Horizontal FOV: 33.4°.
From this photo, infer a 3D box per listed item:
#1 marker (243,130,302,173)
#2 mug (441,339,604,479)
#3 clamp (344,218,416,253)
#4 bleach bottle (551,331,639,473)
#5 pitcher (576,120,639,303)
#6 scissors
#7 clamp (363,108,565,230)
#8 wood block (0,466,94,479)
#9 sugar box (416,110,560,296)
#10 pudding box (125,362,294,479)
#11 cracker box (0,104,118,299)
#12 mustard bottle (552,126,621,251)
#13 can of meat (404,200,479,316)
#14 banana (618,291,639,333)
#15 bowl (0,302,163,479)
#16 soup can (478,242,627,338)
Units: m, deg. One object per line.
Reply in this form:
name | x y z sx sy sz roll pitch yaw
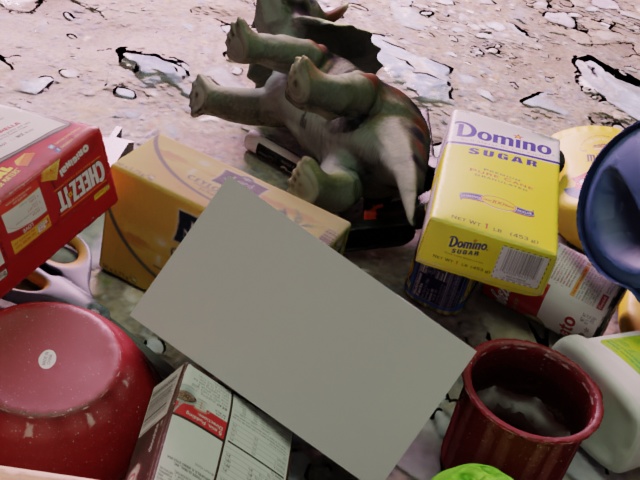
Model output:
marker | -0.017 -0.065 0.962 0.121 0.020 0.020 31 39 22
mug | 0.137 0.123 0.706 0.117 0.082 0.093 -12 43 -31
clamp | -0.006 0.001 0.859 0.171 0.039 0.120 23 35 12
bleach bottle | 0.291 0.102 0.808 0.250 0.068 0.103 -8 40 -32
pitcher | 0.328 -0.016 0.845 0.242 0.149 0.145 15 29 -39
scissors | -0.158 0.043 0.771 0.202 0.016 0.096 23 36 12
clamp | 0.099 -0.061 0.975 0.209 0.036 0.165 -29 41 -35
wood block | -0.182 0.170 0.527 0.206 0.090 0.091 10 35 -6
sugar box | 0.130 -0.034 0.801 0.093 0.048 0.176 17 37 1
pudding box | -0.064 0.138 0.627 0.090 0.039 0.113 36 33 -18
cracker box | -0.273 -0.030 0.726 0.214 0.072 0.164 13 41 28
mustard bottle | 0.261 -0.036 0.984 0.096 0.058 0.191 6 36 5
can of meat | 0.113 0.000 0.863 0.057 0.084 0.102 25 37 15
banana | 0.300 0.041 0.912 0.197 0.037 0.070 -22 49 -40
bowl | -0.170 0.089 0.658 0.162 0.055 0.162 8 42 -7
soup can | 0.188 0.036 0.854 0.102 0.069 0.068 29 38 18
